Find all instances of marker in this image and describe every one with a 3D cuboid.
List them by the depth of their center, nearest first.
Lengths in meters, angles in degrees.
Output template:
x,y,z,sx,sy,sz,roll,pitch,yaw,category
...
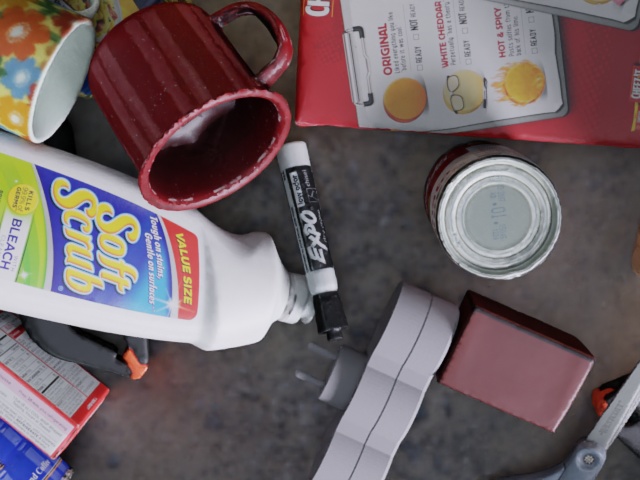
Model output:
x,y,z,sx,sy,sz,roll,pitch,yaw,category
-0.004,0.001,0.634,0.020,0.020,0.121,-14,80,5,marker

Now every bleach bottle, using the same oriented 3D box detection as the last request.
x,y,z,sx,sy,sz,roll,pitch,yaw,category
-0.118,0.001,0.612,0.250,0.068,0.102,14,83,-20,bleach bottle

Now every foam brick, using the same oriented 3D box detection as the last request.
x,y,z,sx,sy,sz,roll,pitch,yaw,category
0.115,0.072,0.641,0.078,0.053,0.051,24,99,0,foam brick

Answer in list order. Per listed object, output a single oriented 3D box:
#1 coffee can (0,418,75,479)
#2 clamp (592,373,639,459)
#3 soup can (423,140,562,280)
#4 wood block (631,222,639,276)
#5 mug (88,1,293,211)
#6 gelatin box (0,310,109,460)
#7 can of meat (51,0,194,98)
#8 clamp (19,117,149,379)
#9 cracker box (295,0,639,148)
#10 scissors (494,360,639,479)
x,y,z,sx,sy,sz,roll,pitch,yaw,category
-0.234,0.129,0.641,0.140,0.103,0.103,44,98,-5,coffee can
0.275,0.107,0.646,0.210,0.036,0.164,16,99,3,clamp
0.095,-0.019,0.603,0.068,0.102,0.068,0,99,2,soup can
0.235,-0.001,0.547,0.090,0.206,0.091,9,99,2,wood block
-0.067,-0.084,0.587,0.117,0.093,0.081,-41,65,14,mug
-0.178,0.085,0.646,0.089,0.073,0.030,39,99,-4,gelatin box
-0.136,-0.145,0.618,0.084,0.057,0.102,-39,94,10,can of meat
-0.155,0.007,0.652,0.171,0.039,0.120,44,94,-11,clamp
0.098,-0.140,0.601,0.213,0.072,0.164,4,98,3,cracker box
0.142,0.132,0.647,0.096,0.016,0.202,12,112,8,scissors
